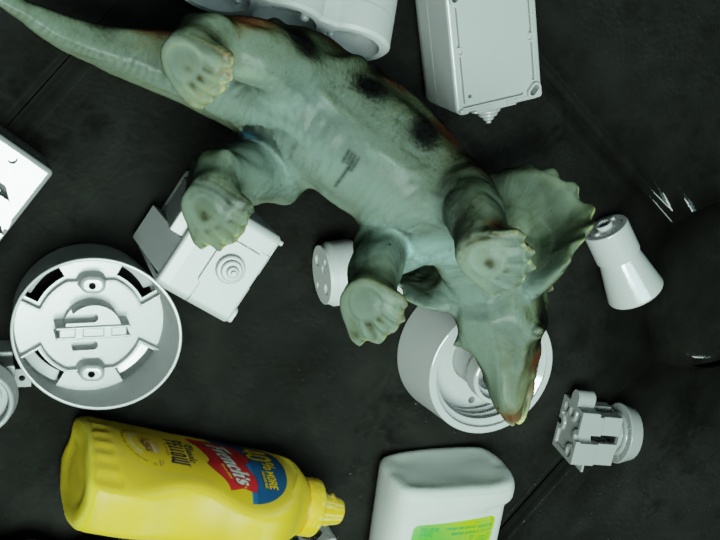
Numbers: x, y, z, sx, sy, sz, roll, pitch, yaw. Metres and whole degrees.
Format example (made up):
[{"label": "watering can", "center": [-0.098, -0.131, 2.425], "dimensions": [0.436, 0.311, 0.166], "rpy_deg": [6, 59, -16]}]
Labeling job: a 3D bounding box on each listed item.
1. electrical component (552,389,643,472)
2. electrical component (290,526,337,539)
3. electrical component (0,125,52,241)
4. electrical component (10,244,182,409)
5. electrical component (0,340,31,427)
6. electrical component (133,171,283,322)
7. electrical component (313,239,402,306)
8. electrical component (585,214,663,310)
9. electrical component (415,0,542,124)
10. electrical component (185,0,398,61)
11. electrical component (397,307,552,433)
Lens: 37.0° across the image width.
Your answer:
[{"label": "electrical component", "center": [0.190, 0.128, 0.853], "dimensions": [0.055, 0.048, 0.066], "rpy_deg": [7, 106, -15]}, {"label": "electrical component", "center": [-0.061, 0.227, 0.788], "dimensions": [0.083, 0.047, 0.075], "rpy_deg": [-11, 112, -18]}, {"label": "electrical component", "center": [-0.220, -0.037, 0.615], "dimensions": [0.047, 0.076, 0.083], "rpy_deg": [38, 92, -28]}, {"label": "electrical component", "center": [-0.166, 0.034, 0.668], "dimensions": [0.099, 0.064, 0.099], "rpy_deg": [-7, 111, -19]}, {"label": "electrical component", "center": [-0.235, 0.071, 0.659], "dimensions": [0.066, 0.055, 0.048], "rpy_deg": [0, 108, -21]}, {"label": "electrical component", "center": [-0.095, -0.016, 0.660], "dimensions": [0.061, 0.096, 0.061], "rpy_deg": [32, 95, -26]}, {"label": "electrical component", "center": [0.000, 0.000, 0.733], "dimensions": [0.055, 0.045, 0.045], "rpy_deg": [-7, 111, -19]}, {"label": "electrical component", "center": [0.196, -0.009, 0.810], "dimensions": [0.044, 0.044, 0.065], "rpy_deg": [-34, 112, -8]}, {"label": "electrical component", "center": [0.076, -0.144, 0.702], "dimensions": [0.062, 0.061, 0.096], "rpy_deg": [-15, 114, -17]}, {"label": "electrical component", "center": [-0.040, -0.184, 0.650], "dimensions": [0.138, 0.052, 0.073], "rpy_deg": [15, 77, -26]}, {"label": "electrical component", "center": [0.088, 0.067, 0.782], "dimensions": [0.108, 0.060, 0.108], "rpy_deg": [-7, 111, -19]}]
